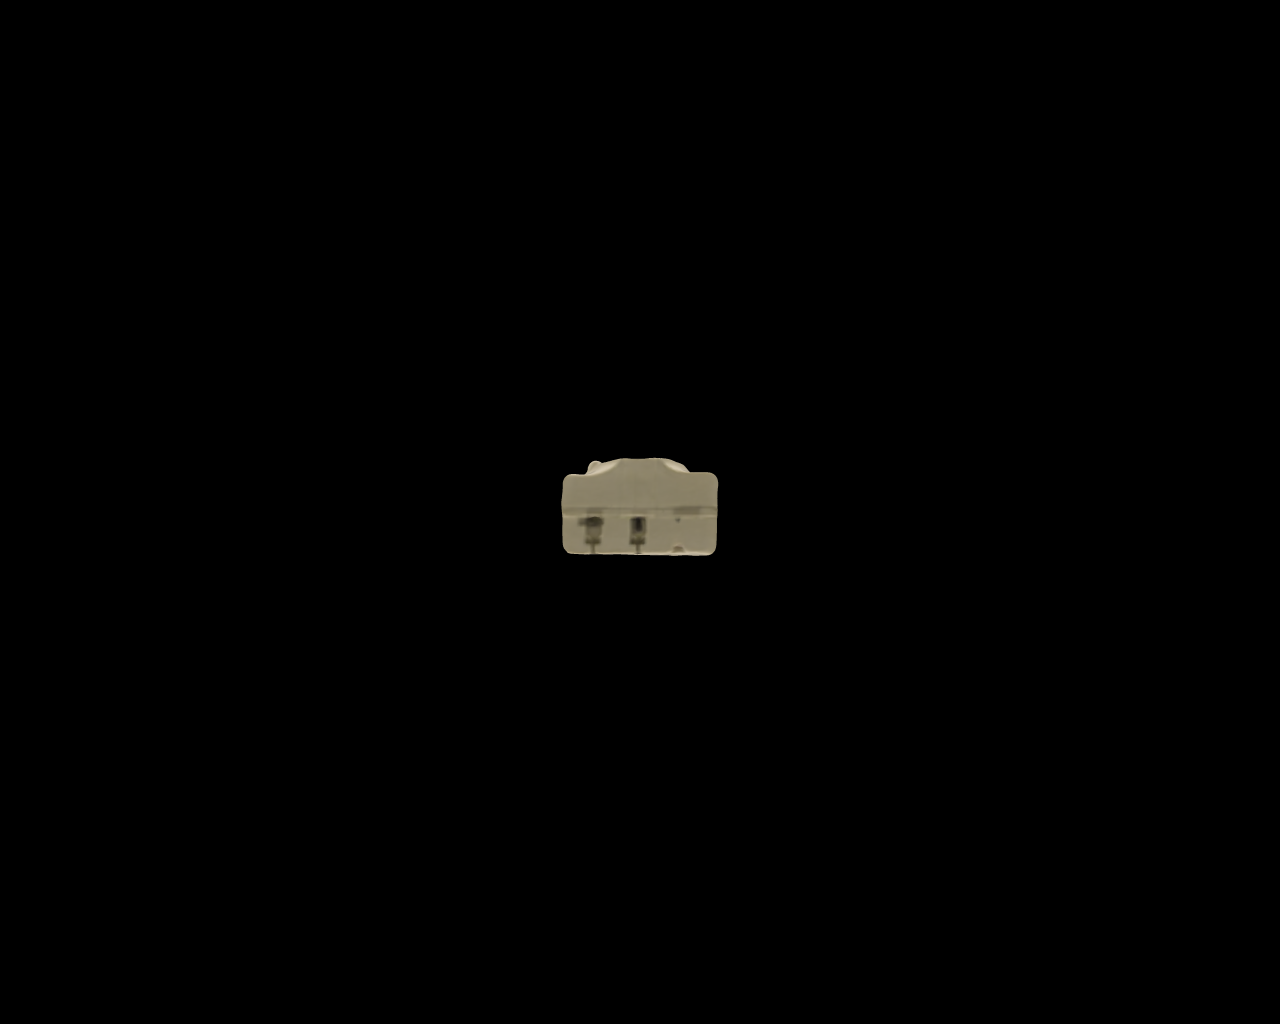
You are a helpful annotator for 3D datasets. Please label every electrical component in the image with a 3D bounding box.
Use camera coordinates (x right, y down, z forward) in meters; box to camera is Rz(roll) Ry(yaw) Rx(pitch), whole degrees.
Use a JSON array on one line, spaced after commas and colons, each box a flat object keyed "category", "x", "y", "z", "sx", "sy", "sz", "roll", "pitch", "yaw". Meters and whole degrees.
[{"category": "electrical component", "x": 0.001, "y": -0.003, "z": 0.650, "sx": 0.089, "sy": 0.055, "sz": 0.050, "roll": 0, "pitch": -4, "yaw": 2}]
